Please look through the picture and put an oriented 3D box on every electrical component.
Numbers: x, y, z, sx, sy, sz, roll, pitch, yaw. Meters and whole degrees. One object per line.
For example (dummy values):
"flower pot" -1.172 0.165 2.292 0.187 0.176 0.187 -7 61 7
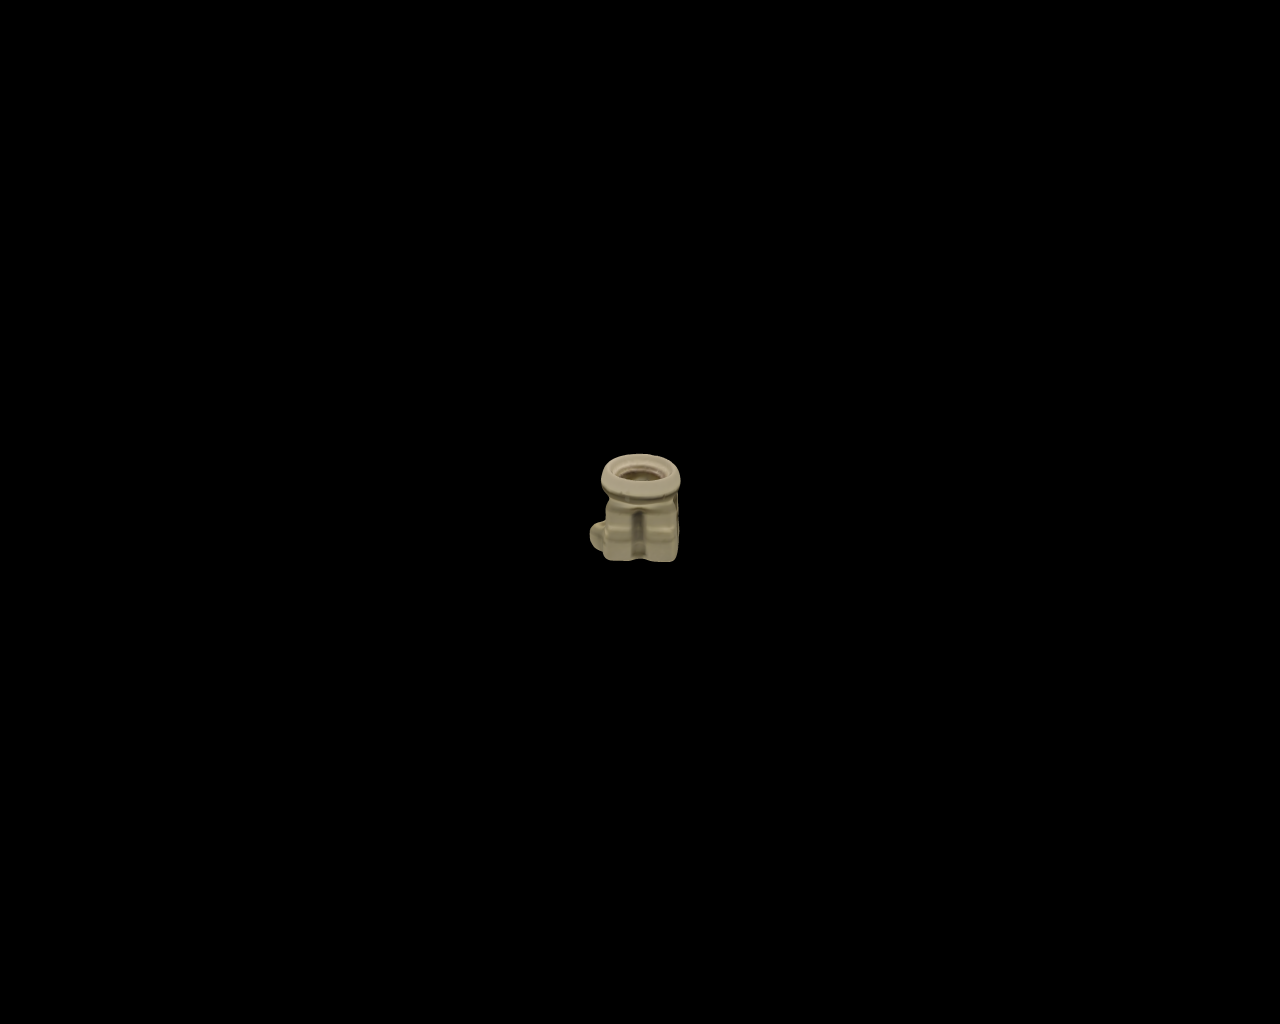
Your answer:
"electrical component" 0.001 -0.003 0.650 0.066 0.055 0.048 1 28 2
